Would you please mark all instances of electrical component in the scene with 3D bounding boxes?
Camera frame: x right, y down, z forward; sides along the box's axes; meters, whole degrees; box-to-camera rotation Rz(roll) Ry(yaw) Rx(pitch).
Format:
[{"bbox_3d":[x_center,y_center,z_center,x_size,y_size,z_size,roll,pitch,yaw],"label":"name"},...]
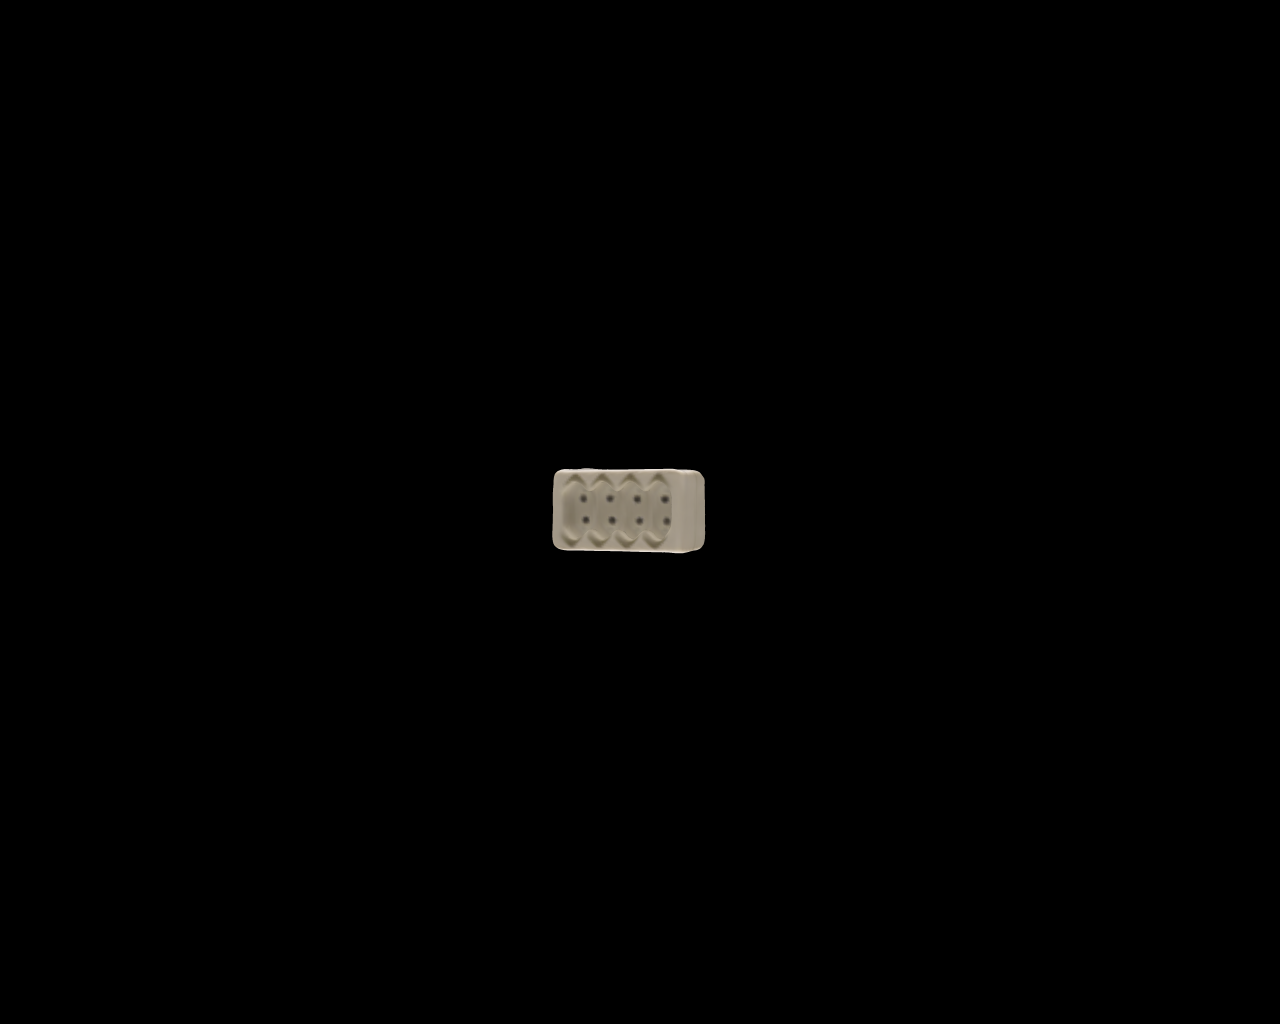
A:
[{"bbox_3d":[0.001,-0.003,0.650,0.083,0.047,0.076,2,4,24],"label":"electrical component"}]
